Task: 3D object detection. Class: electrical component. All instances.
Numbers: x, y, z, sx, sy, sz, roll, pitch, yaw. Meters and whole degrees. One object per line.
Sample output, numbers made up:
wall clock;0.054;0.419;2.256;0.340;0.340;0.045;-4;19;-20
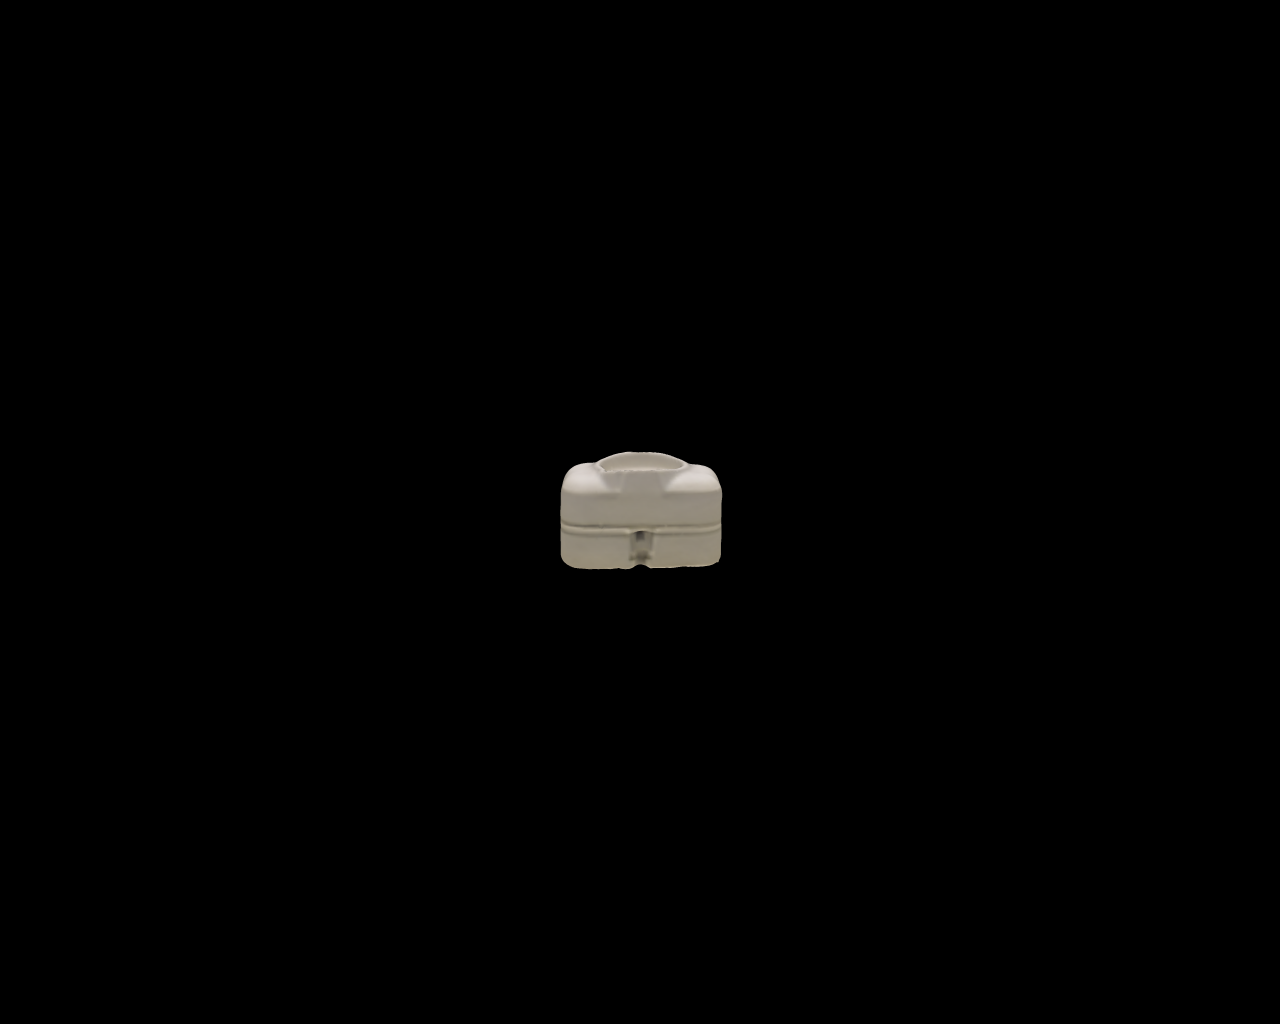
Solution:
electrical component;0.001;-0.003;0.650;0.095;0.059;0.054;0;16;0
